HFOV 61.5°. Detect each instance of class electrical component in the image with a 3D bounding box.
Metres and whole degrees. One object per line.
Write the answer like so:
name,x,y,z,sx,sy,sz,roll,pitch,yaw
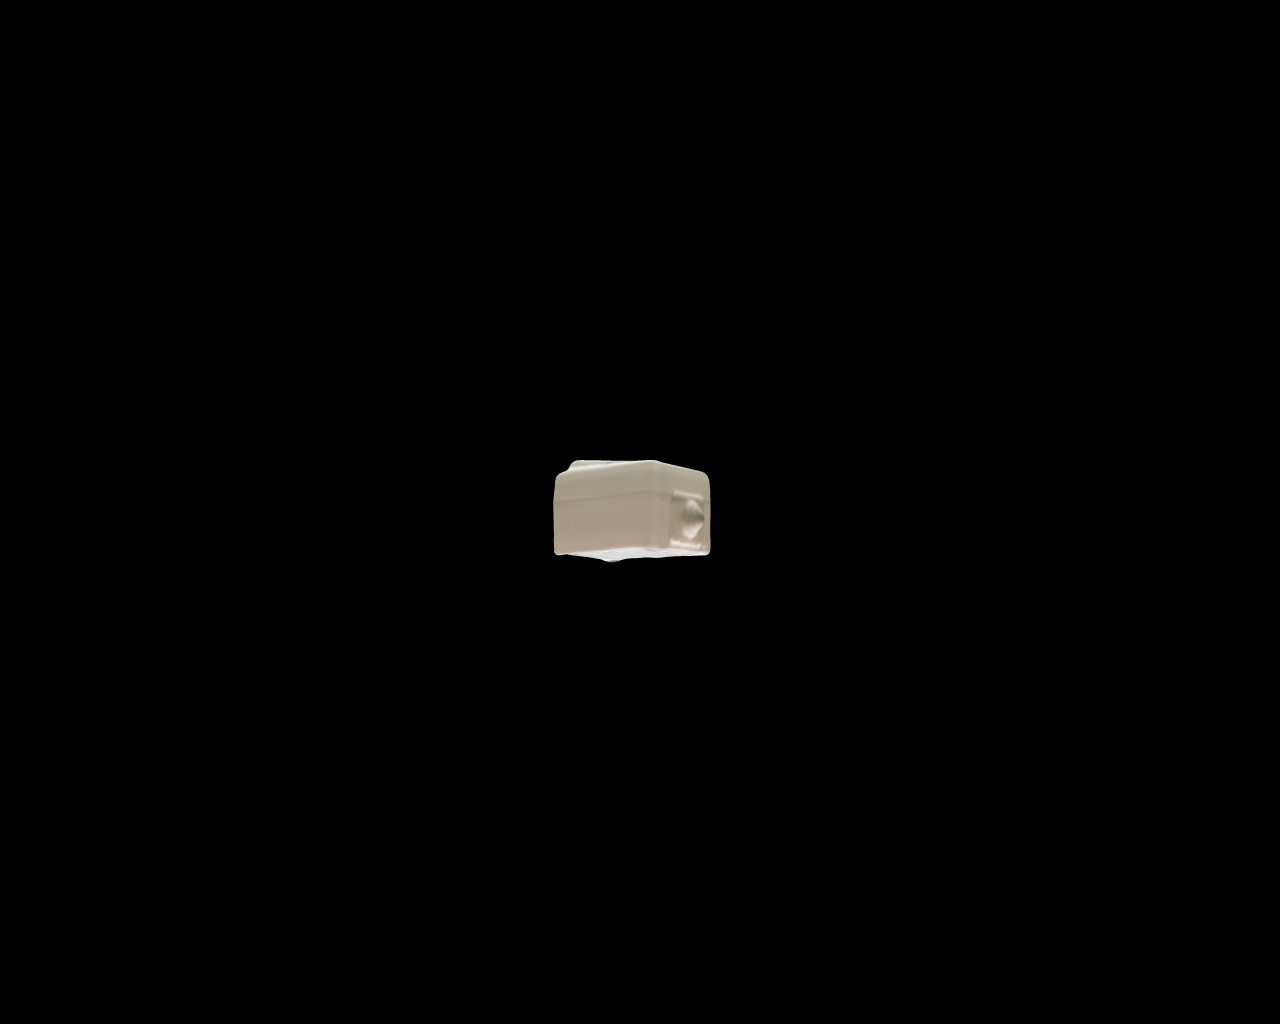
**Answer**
electrical component,0.001,-0.003,0.650,0.096,0.061,0.062,-5,-9,36
